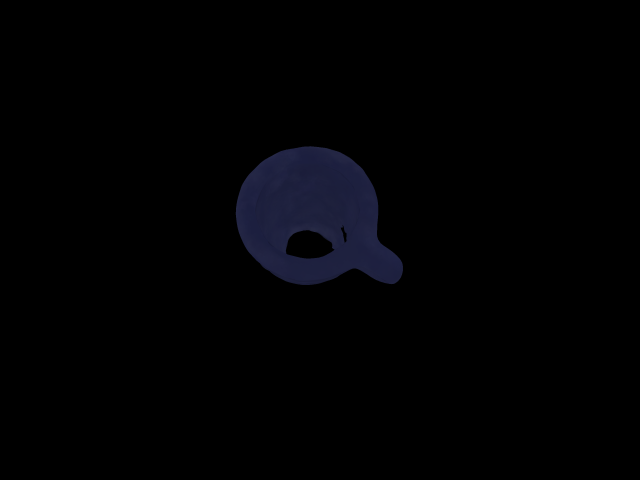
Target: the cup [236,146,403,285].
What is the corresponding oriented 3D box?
[{"bbox_3d":[0.004,0.001,0.400,0.117,0.095,0.092,33,74,11],"label":"cup"}]
